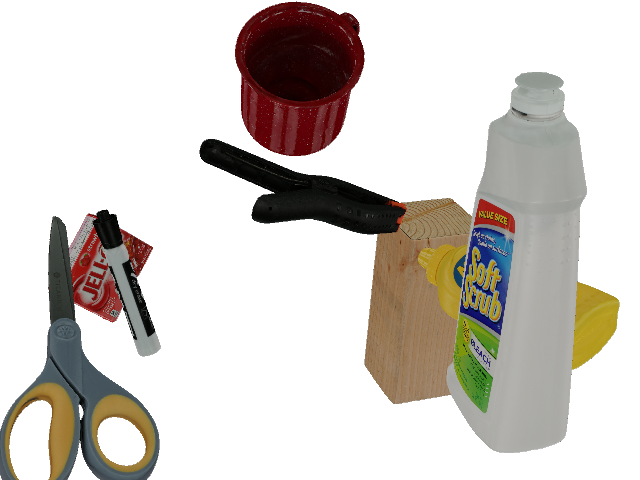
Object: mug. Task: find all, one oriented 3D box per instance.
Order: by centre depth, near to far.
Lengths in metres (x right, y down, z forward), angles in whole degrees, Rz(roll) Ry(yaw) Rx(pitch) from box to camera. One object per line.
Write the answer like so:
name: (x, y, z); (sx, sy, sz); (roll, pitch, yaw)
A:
mug: (-0.011, -0.125, 0.803); (0.093, 0.117, 0.081); (35, -25, 11)

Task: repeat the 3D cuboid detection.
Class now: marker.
marker: (-0.151, 0.033, 0.828); (0.020, 0.121, 0.020); (-13, 19, 5)

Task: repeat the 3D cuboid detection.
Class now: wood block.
wood block: (0.112, 0.067, 1.188); (0.090, 0.206, 0.090); (-6, 28, -19)

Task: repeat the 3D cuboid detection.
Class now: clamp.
clamp: (-0.004, -0.038, 1.026); (0.209, 0.036, 0.165); (15, 19, -23)

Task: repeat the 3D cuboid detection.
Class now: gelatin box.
gelatin box: (-0.223, 0.028, 1.086); (0.073, 0.089, 0.030); (33, -11, -38)

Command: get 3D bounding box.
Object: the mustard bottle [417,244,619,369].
mustard bottle: (0.165, 0.049, 0.968); (0.096, 0.058, 0.192); (-29, 39, -35)

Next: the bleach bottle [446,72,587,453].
bleach bottle: (0.128, 0.011, 0.690); (0.068, 0.251, 0.102); (-8, 30, -11)

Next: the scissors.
scissors: (-0.134, 0.067, 0.631); (0.096, 0.201, 0.016); (14, -45, -9)
